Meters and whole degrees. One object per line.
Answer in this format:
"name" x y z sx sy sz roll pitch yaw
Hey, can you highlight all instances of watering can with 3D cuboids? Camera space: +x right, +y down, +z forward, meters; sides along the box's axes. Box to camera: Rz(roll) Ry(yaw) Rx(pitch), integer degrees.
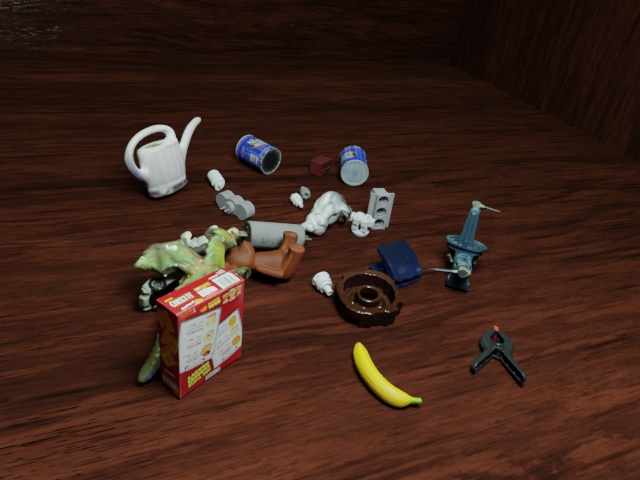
"watering can" -0.483 -0.269 1.671 0.104 0.220 0.353 5 26 30

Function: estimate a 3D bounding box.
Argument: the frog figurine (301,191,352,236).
"frog figurine" 0.005 -0.080 1.591 0.160 0.122 0.137 -17 6 -21

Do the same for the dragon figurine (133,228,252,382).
"dragon figurine" -0.315 0.104 1.165 0.244 0.119 0.417 34 48 17
